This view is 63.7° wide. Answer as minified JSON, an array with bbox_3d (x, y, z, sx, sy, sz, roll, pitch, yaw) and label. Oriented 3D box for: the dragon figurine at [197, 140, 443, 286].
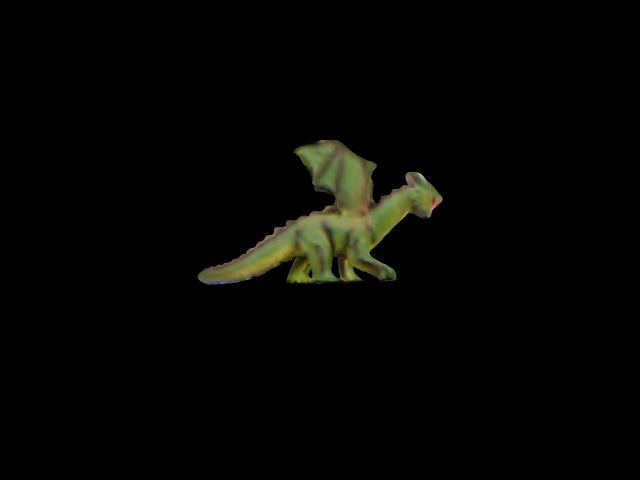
[{"bbox_3d":[0.003,-0.043,0.850,0.410,0.243,0.122,0,-3,-2],"label":"dragon figurine"}]
